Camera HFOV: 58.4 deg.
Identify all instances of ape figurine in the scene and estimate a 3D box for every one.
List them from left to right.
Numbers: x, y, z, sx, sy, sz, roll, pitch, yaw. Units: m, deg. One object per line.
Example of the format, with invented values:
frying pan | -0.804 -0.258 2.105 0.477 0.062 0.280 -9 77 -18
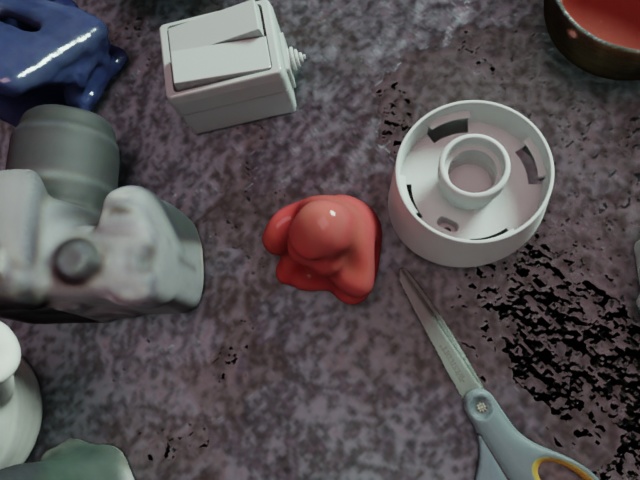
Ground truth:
ape figurine | 0.003 0.001 0.342 0.076 0.092 0.077 -37 72 -3

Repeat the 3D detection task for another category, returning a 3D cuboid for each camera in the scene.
camera | -0.157 -0.020 0.366 0.143 0.101 0.137 -4 73 7

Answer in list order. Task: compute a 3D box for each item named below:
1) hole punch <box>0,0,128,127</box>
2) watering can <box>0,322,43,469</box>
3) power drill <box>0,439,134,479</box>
hole punch | -0.216 -0.140 0.415 0.108 0.091 0.101 24 79 14
watering can | -0.240 0.088 0.297 0.173 0.194 0.100 -44 73 -6
power drill | -0.153 0.159 0.257 0.075 0.208 0.229 -30 72 -1
